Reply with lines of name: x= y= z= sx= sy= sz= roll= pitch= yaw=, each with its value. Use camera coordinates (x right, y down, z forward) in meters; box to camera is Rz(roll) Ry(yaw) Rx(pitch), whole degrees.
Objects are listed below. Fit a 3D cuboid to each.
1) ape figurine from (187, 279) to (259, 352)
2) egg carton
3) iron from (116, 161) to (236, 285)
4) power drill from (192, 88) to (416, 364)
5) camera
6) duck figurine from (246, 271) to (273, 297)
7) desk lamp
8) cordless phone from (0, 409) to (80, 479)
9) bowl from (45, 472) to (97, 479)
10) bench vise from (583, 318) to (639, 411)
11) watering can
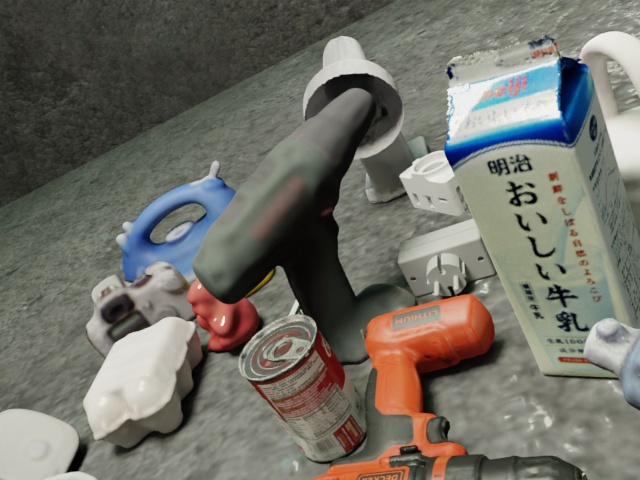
ape figurine: x=-0.118 y=0.082 z=0.657 sx=0.076 sy=0.092 sz=0.077 roll=-31 pitch=25 yaw=-2
egg carton: x=-0.190 y=0.152 z=0.631 sx=0.107 sy=0.069 sz=0.150 roll=-24 pitch=26 yaw=13
iron: x=-0.218 y=-0.007 z=0.873 sx=0.258 sy=0.142 sz=0.118 roll=-29 pitch=25 yaw=3
power drill: x=0.005 y=0.002 z=0.535 sx=0.230 sy=0.209 sz=0.075 roll=-41 pitch=27 yaw=-22
camera: x=-0.257 y=0.084 z=0.794 sx=0.143 sy=0.101 sz=0.136 roll=-37 pitch=26 yaw=-14
duck figurine: x=-0.125 y=0.032 z=0.767 sx=0.104 sy=0.086 sz=0.077 roll=-27 pitch=25 yaw=8
desk lamp: x=0.063 y=-0.157 z=0.763 sx=0.117 sy=0.214 sz=0.203 roll=-22 pitch=26 yaw=16
cordless phone: x=-0.341 y=0.204 z=0.559 sx=0.094 sy=0.185 sz=0.147 roll=-22 pitch=26 yaw=18
bowl: x=-0.216 y=0.269 z=0.434 sx=0.167 sy=0.075 sz=0.167 roll=-24 pitch=26 yaw=13
bench vise: x=0.198 y=0.053 z=0.217 sx=0.206 sy=0.220 sz=0.122 roll=-9 pitch=33 yaw=38
watering can: x=0.243 y=-0.065 z=0.419 sx=0.173 sy=0.194 sz=0.100 roll=-35 pitch=26 yaw=-11
